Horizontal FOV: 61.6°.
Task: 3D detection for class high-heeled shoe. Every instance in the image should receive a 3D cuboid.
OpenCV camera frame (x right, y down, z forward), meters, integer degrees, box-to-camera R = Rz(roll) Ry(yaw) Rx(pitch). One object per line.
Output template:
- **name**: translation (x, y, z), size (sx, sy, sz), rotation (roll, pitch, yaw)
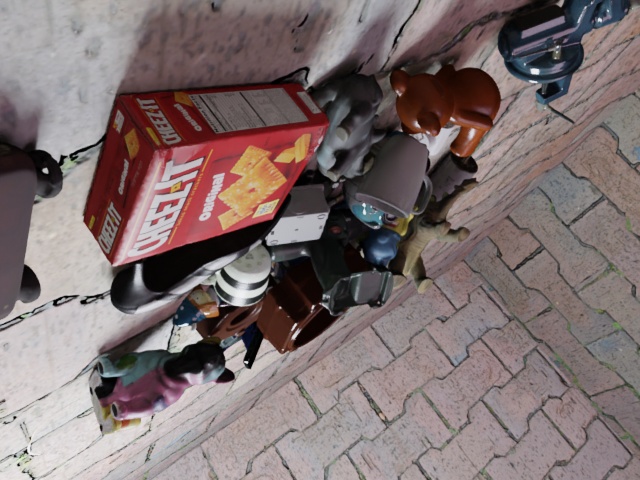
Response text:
- **high-heeled shoe**: translation (-0.150, 0.019, 0.697), size (0.249, 0.086, 0.145), rotation (-25, 163, -27)

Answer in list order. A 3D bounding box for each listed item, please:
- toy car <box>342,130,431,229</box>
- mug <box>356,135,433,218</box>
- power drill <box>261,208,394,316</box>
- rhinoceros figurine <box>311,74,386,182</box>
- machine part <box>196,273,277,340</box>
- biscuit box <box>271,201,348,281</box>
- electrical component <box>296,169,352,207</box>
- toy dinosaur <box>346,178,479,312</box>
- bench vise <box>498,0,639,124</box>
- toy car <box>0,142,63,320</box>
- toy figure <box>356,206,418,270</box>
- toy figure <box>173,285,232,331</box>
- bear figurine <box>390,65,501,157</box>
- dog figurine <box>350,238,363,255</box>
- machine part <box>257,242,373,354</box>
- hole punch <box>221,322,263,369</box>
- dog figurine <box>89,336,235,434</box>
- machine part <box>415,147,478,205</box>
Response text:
- **toy car**: translation (0.092, -0.104, 0.849), size (0.103, 0.109, 0.161), rotation (19, 114, -51)
- **mug**: translation (0.120, -0.090, 0.774), size (0.107, 0.109, 0.081), rotation (-67, -161, -2)
- **power drill**: translation (0.036, 0.019, 0.859), size (0.232, 0.207, 0.085), rotation (-8, 133, -23)
- **rhinoceros figurine**: translation (0.033, -0.138, 0.688), size (0.112, 0.073, 0.190), rotation (-45, 165, -19)
- **machine part**: translation (-0.155, 0.128, 1.022), size (0.179, 0.056, 0.179), rotation (-35, 162, -13)
- **biscuit box**: translation (-0.002, -0.003, 0.987), size (0.203, 0.059, 0.062), rotation (-32, 163, -22)
- **electrical component**: translation (0.003, -0.078, 0.819), size (0.078, 0.045, 0.102), rotation (-31, 163, -31)
- **toy dinosaur**: translation (0.181, 0.031, 1.218), size (0.105, 0.199, 0.471), rotation (29, 110, -31)
- **bench vise**: translation (0.394, -0.309, 0.871), size (0.224, 0.129, 0.240), rotation (-30, 146, -3)
- **toy car**: translation (-0.269, 0.004, 0.432), size (0.089, 0.053, 0.202), rotation (-36, 164, -50)
- **toy figure**: translation (0.124, -0.024, 1.065), size (0.082, 0.180, 0.089), rotation (20, 173, -30)
- **toy figure**: translation (-0.170, 0.091, 0.875), size (0.154, 0.057, 0.064), rotation (-27, -160, -32)
- **bear figurine**: translation (0.168, -0.181, 0.769), size (0.196, 0.120, 0.132), rotation (-25, 163, -35)
- **dog figurine**: translation (0.061, 0.019, 1.180), size (0.191, 0.121, 0.172), rotation (-5, -123, 55)
- **machine part**: translation (-0.008, 0.107, 0.982), size (0.201, 0.087, 0.201), rotation (-29, 158, -33)
- **hole punch**: translation (-0.173, 0.215, 1.202), size (0.142, 0.092, 0.116), rotation (91, 23, -66)
- **dog figurine**: translation (-0.261, 0.237, 0.914), size (0.219, 0.108, 0.191), rotation (-9, 154, -37)
- **machine part**: translation (0.288, -0.127, 1.252), size (0.079, 0.079, 0.243), rotation (-24, 160, -41)
